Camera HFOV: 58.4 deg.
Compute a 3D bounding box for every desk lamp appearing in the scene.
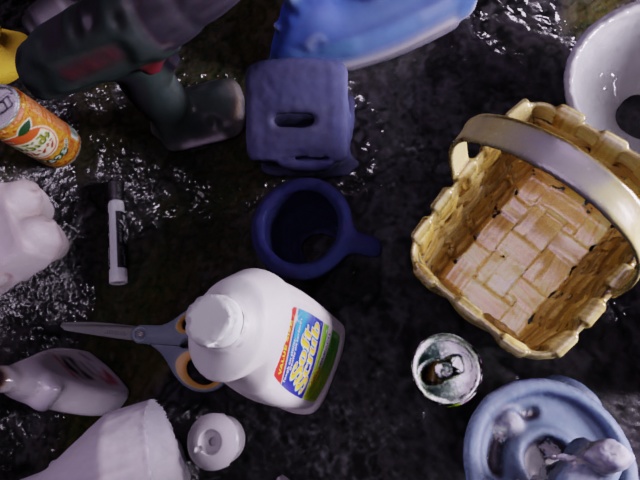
[{"bbox_3d":[-0.177,0.210,0.453,0.203,0.214,0.118,-21,72,6],"label":"desk lamp"}]

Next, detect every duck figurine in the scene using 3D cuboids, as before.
[{"bbox_3d":[-0.411,-0.235,0.685,0.104,0.086,0.077,-12,74,9],"label":"duck figurine"}]

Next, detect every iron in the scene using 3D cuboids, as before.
[{"bbox_3d":[0.045,-0.258,0.566,0.258,0.142,0.118,-27,72,4],"label":"iron"}]

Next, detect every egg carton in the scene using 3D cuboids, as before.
[{"bbox_3d":[-0.351,0.008,0.618,0.150,0.069,0.107,-33,71,2],"label":"egg carton"}]

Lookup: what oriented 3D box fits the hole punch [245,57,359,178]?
[{"bbox_3d":[-0.018,-0.119,0.569,0.108,0.091,0.101,2,76,13],"label":"hole punch"}]

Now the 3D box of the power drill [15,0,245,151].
[{"bbox_3d":[-0.149,-0.166,0.547,0.229,0.209,0.075,-13,73,9],"label":"power drill"}]

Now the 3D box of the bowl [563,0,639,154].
[{"bbox_3d":[0.301,-0.125,0.512,0.167,0.075,0.167,-3,75,11],"label":"bowl"}]

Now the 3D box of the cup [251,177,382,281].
[{"bbox_3d":[0.005,0.002,0.531,0.117,0.095,0.092,14,79,15],"label":"cup"}]

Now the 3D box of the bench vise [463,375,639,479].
[{"bbox_3d":[0.148,0.190,0.386,0.121,0.220,0.207,15,79,16],"label":"bench vise"}]

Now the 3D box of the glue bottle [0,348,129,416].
[{"bbox_3d":[-0.244,0.126,0.510,0.078,0.173,0.037,32,84,18],"label":"glue bottle"}]

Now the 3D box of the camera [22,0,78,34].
[{"bbox_3d":[-0.284,-0.288,0.664,0.137,0.101,0.143,-36,71,1],"label":"camera"}]
